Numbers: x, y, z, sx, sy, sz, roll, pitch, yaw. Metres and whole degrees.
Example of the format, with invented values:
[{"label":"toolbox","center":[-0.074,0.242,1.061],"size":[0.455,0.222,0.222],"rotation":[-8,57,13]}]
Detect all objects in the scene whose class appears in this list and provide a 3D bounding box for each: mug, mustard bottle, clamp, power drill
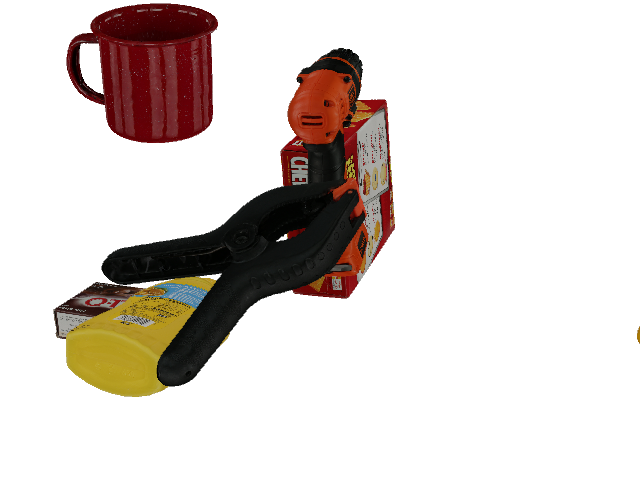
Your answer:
[{"label":"mug","center":[-0.134,-0.126,0.802],"size":[0.117,0.081,0.093],"rotation":[5,30,6]},{"label":"mustard bottle","center":[-0.133,0.074,0.944],"size":[0.096,0.058,0.191],"rotation":[9,19,21]},{"label":"clamp","center":[-0.045,0.019,0.653],"size":[0.171,0.120,0.039],"rotation":[-25,-40,-1]},{"label":"power drill","center":[0.011,-0.074,0.987],"size":[0.057,0.188,0.184],"rotation":[0,24,13]}]

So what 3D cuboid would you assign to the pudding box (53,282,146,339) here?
[{"label":"pudding box","center":[-0.221,0.082,1.171],"size":[0.114,0.039,0.090],"rotation":[4,18,19]}]

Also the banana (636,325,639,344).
[{"label":"banana","center":[0.312,0.042,0.737],"size":[0.198,0.037,0.069],"rotation":[-3,34,2]}]

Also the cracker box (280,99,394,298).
[{"label":"cracker box","center":[0.023,-0.053,1.184],"size":[0.072,0.164,0.213],"rotation":[2,21,18]}]
